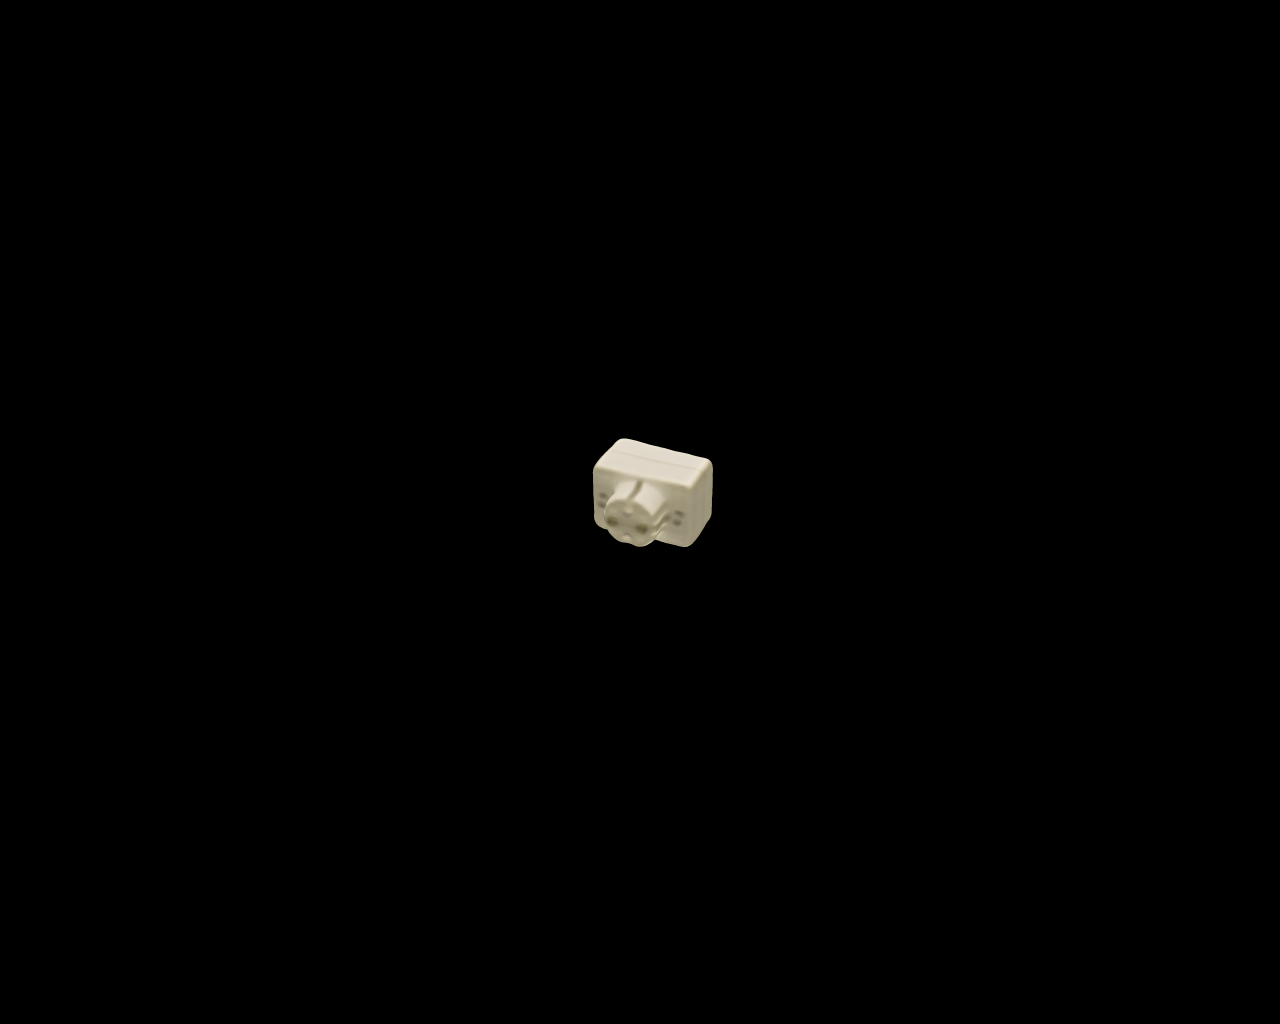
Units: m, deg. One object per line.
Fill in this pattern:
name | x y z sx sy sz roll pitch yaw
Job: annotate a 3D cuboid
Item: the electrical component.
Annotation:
electrical component | 0.001 -0.003 0.650 0.066 0.047 0.077 14 36 20
